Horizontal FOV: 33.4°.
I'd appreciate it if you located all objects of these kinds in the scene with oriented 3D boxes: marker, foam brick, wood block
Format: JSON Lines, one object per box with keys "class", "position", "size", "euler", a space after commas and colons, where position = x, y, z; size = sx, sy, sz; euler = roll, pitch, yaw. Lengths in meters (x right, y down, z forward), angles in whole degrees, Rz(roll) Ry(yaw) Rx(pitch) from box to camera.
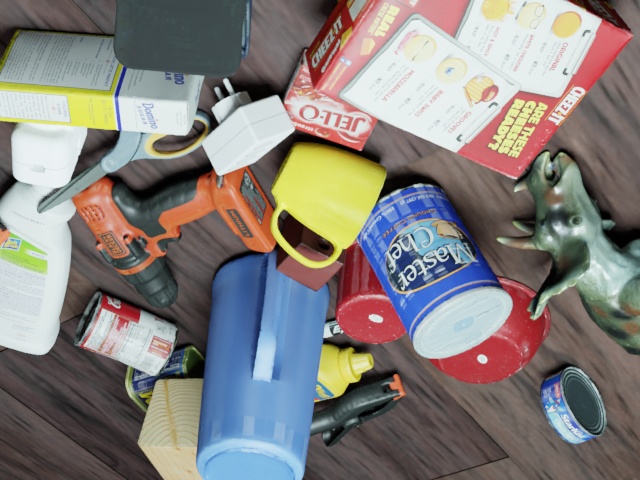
{"class": "marker", "position": [0.030, 0.097, 1.226], "size": [0.121, 0.020, 0.020], "euler": [-18, 130, 22]}
{"class": "foam brick", "position": [-0.007, 0.001, 1.093], "size": [0.053, 0.078, 0.051], "euler": [28, 133, -20]}
{"class": "wood block", "position": [-0.129, 0.261, 1.276], "size": [0.090, 0.090, 0.206], "euler": [-3, 139, 18]}

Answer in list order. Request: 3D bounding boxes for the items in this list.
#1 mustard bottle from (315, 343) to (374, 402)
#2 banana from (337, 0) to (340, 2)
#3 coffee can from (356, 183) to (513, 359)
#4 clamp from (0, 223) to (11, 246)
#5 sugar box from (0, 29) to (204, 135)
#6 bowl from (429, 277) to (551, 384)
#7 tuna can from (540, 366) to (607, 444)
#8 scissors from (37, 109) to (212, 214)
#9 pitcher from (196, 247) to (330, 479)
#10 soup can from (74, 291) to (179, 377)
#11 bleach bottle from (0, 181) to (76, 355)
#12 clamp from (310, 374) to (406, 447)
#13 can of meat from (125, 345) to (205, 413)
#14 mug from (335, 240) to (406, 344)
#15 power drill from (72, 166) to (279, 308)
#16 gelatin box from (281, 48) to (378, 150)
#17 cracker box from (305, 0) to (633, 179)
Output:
{"class": "mustard bottle", "position": [-0.027, 0.164, 1.271], "size": [0.192, 0.058, 0.096], "euler": [-16, 143, 20]}
{"class": "banana", "position": [0.014, -0.211, 0.894], "size": [0.069, 0.037, 0.197], "euler": [-36, 127, -10]}
{"class": "coffee can", "position": [0.109, 0.030, 1.041], "size": [0.102, 0.140, 0.103], "euler": [-18, 146, -13]}
{"class": "clamp", "position": [-0.418, -0.043, 1.098], "size": [0.210, 0.036, 0.164], "euler": [17, 136, 16]}
{"class": "sugar box", "position": [-0.197, -0.143, 0.961], "size": [0.176, 0.093, 0.048], "euler": [7, 136, 0]}
{"class": "bowl", "position": [0.179, 0.113, 1.199], "size": [0.162, 0.055, 0.162], "euler": [3, 136, 3]}
{"class": "tuna can", "position": [0.295, 0.193, 1.243], "size": [0.086, 0.086, 0.034], "euler": [36, 130, -27]}
{"class": "scissors", "position": [-0.205, -0.095, 1.038], "size": [0.202, 0.016, 0.096], "euler": [-19, 124, 7]}
{"class": "pitcher", "position": [-0.061, 0.135, 1.116], "size": [0.145, 0.242, 0.149], "euler": [-24, 130, 27]}
{"class": "soup can", "position": [-0.223, 0.110, 1.235], "size": [0.102, 0.068, 0.069], "euler": [26, 132, -19]}
{"class": "bleach bottle", "position": [-0.311, 0.019, 1.160], "size": [0.102, 0.068, 0.251], "euler": [19, 132, -12]}
{"class": "clamp", "position": [0.037, 0.217, 1.322], "size": [0.172, 0.039, 0.120], "euler": [-26, 161, 19]}
{"class": "can of meat", "position": [-0.175, 0.180, 1.309], "size": [0.084, 0.057, 0.102], "euler": [-18, 131, 19]}
{"class": "mug", "position": [0.059, 0.064, 1.145], "size": [0.093, 0.081, 0.117], "euler": [3, 135, 4]}
{"class": "power drill", "position": [-0.142, -0.007, 1.115], "size": [0.188, 0.057, 0.184], "euler": [-14, 132, 19]}
{"class": "gelatin box", "position": [0.013, -0.129, 0.994], "size": [0.089, 0.030, 0.073], "euler": [19, 135, -11]}
{"class": "cracker box", "position": [0.120, -0.163, 0.886], "size": [0.213, 0.072, 0.164], "euler": [20, 124, -25]}
